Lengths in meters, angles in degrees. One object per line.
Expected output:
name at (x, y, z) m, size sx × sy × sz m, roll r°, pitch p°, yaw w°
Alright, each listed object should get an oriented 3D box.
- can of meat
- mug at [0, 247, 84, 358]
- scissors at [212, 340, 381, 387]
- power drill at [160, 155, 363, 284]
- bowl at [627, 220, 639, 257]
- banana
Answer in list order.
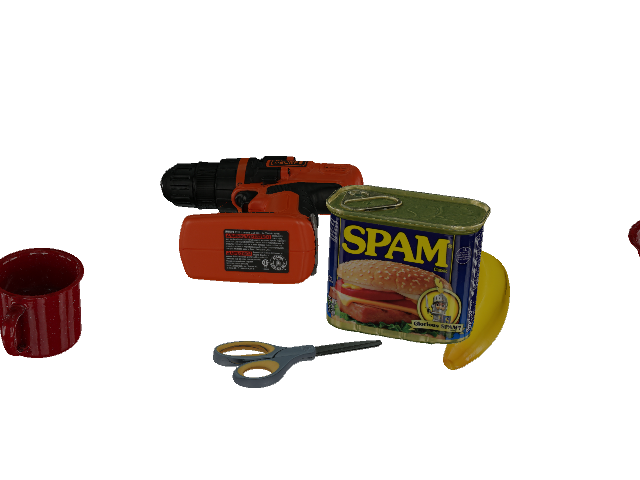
can of meat at (0.054, 0.016, 0.690) m, size 0.102 × 0.084 × 0.057 m, roll 9°, pitch 22°, yaw 16°
mug at (-0.289, 0.072, 1.080) m, size 0.093 × 0.081 × 0.117 m, roll 9°, pitch 31°, yaw 6°
scissors at (-0.020, 0.137, 1.212) m, size 0.201 × 0.016 × 0.096 m, roll 1°, pitch 24°, yaw -9°
power drill at (-0.061, -0.026, 0.896) m, size 0.184 × 0.057 × 0.187 m, roll 0°, pitch 22°, yaw 7°
bowl at (0.400, 0.020, 1.102) m, size 0.162 × 0.055 × 0.162 m, roll -4°, pitch 22°, yaw 1°
banana at (0.149, 0.057, 1.023) m, size 0.070 × 0.037 × 0.197 m, roll -24°, pitch 24°, yaw 16°
